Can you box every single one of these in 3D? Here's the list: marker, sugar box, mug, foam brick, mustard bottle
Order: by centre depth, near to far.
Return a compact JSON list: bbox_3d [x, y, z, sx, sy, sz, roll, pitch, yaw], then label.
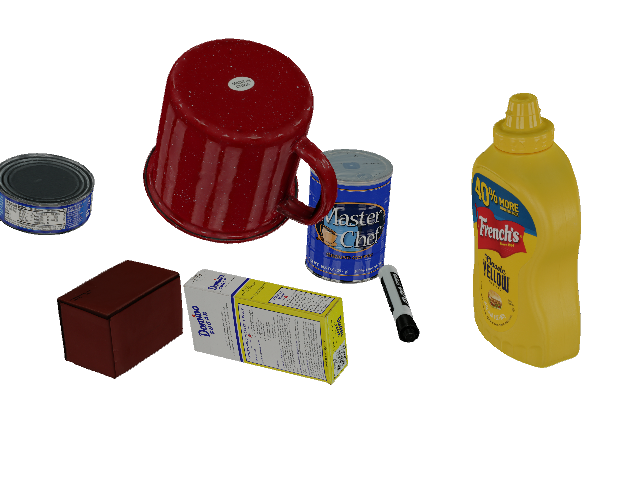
[{"bbox_3d":[-0.041,-0.052,0.602,0.117,0.082,0.093,35,52,13],"label":"mug"},{"bbox_3d":[0.144,-0.011,0.756,0.058,0.192,0.096,-16,29,-19],"label":"mustard bottle"},{"bbox_3d":[-0.145,0.055,0.781,0.053,0.051,0.078,14,29,31],"label":"foam brick"},{"bbox_3d":[0.072,0.058,0.991,0.020,0.020,0.121,0,26,-7],"label":"marker"},{"bbox_3d":[-0.060,0.092,1.160,0.176,0.093,0.048,13,35,27],"label":"sugar box"}]

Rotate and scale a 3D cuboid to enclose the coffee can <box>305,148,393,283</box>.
[{"bbox_3d":[0.035,-0.031,1.341,0.103,0.140,0.103,2,27,-1],"label":"coffee can"}]

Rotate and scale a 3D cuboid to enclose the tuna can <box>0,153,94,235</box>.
[{"bbox_3d":[-0.241,-0.041,0.931,0.086,0.034,0.086,9,32,-6],"label":"tuna can"}]
